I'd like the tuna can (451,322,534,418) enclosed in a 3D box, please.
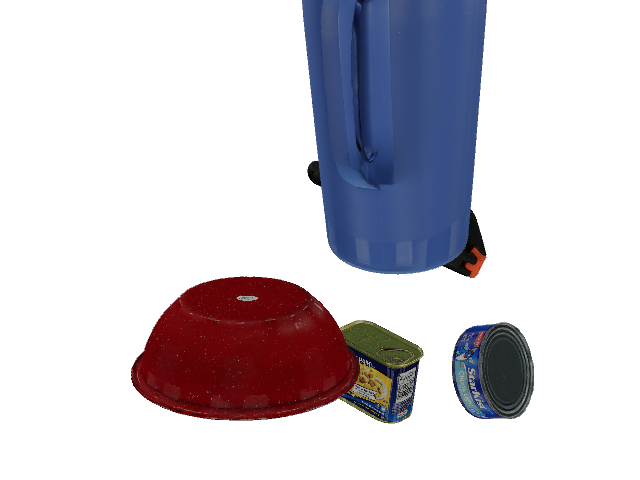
[{"bbox_3d":[0.155,0.117,0.959,0.034,0.086,0.085,-11,-7,42],"label":"tuna can"}]

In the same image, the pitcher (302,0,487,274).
[{"bbox_3d":[0.049,-0.098,0.758,0.149,0.243,0.145,-13,28,-19],"label":"pitcher"}]

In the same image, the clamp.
[{"bbox_3d":[0.095,-0.038,1.155,0.164,0.210,0.036,-16,-37,-29],"label":"clamp"}]

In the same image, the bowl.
[{"bbox_3d":[-0.052,0.065,0.745,0.162,0.055,0.162,0,17,0],"label":"bowl"}]

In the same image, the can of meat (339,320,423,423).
[{"bbox_3d":[0.065,0.153,1.234,0.102,0.084,0.057,25,31,37],"label":"can of meat"}]
